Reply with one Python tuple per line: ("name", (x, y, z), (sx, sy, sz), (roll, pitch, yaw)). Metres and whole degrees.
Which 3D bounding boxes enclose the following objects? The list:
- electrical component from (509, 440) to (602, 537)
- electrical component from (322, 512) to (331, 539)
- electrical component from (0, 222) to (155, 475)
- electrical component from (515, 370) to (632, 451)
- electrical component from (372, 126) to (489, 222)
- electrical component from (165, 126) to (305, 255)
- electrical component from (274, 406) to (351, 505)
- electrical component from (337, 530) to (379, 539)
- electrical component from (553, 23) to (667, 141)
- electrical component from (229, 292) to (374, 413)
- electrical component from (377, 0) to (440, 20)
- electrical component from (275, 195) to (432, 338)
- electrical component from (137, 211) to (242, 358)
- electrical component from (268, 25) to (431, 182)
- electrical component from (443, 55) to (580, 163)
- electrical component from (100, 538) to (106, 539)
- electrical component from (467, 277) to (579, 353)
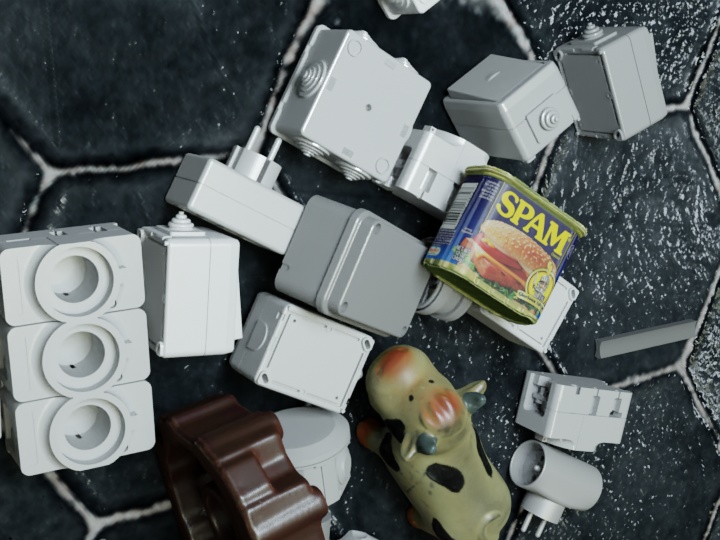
("electrical component", (0.168, 0.201, 0.963), (0.077, 0.043, 0.079), (27, 87, -31))
("electrical component", (-0.045, 0.199, 0.840), (0.043, 0.043, 0.081), (0, 101, -30))
("electrical component", (-0.191, 0.051, 0.713), (0.089, 0.062, 0.150), (-9, 105, -28))
("electrical component", (0.189, 0.126, 0.955), (0.089, 0.050, 0.055), (10, 96, -31))
("electrical component", (0.065, -0.073, 0.840), (0.089, 0.050, 0.055), (27, 87, -32))
("electrical component", (-0.080, -0.064, 0.761), (0.083, 0.047, 0.075), (27, 86, -32))
("electrical component", (-0.046, 0.140, 0.807), (0.080, 0.080, 0.051), (-17, 114, -26))
("electrical component", (0.009, 0.242, 0.881), (0.062, 0.043, 0.043), (34, 83, -32))
("electrical component", (0.211, -0.164, 0.898), (0.061, 0.062, 0.096), (-30, 114, -21))
("electrical component", (-0.040, 0.062, 0.803), (0.096, 0.061, 0.061), (24, 88, -32))
("electrical component", (0.044, -0.245, 0.792), (0.100, 0.048, 0.099), (-41, 117, -16))
("electrical component", (0.000, 0.000, 0.789), (0.113, 0.057, 0.078), (25, 87, -59))
("electrical component", (-0.117, 0.007, 0.746), (0.061, 0.062, 0.096), (-1, 101, -30))
("electrical component", (-0.005, -0.121, 0.791), (0.100, 0.048, 0.099), (27, 86, -33))
("electrical component", (0.119, -0.127, 0.833), (0.062, 0.096, 0.061), (-40, 117, -17))
("electrical component", (-0.172, 0.219, 0.776), (0.035, 0.035, 0.061), (-37, 115, -18))
("electrical component", (0.128, 0.023, 0.892), (0.096, 0.061, 0.061), (33, 83, -31))
